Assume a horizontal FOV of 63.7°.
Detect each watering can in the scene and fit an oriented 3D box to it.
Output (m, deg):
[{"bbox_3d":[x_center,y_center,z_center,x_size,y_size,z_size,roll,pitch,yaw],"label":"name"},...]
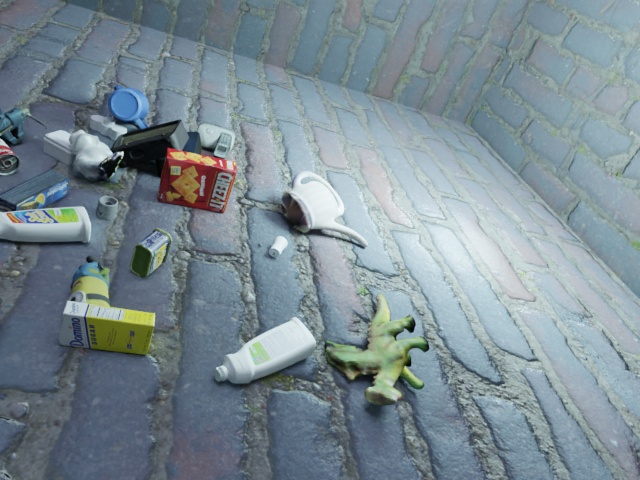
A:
[{"bbox_3d":[0.005,-0.089,1.759,0.227,0.102,0.351,-26,74,-39],"label":"watering can"}]

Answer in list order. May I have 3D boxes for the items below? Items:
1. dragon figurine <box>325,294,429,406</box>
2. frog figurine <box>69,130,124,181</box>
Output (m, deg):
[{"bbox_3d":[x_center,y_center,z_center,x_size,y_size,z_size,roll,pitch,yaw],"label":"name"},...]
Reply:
[{"bbox_3d":[0.129,0.269,1.314,0.243,0.120,0.418,1,27,-19],"label":"dragon figurine"},{"bbox_3d":[-0.695,-0.253,1.554,0.160,0.120,0.140,26,47,4],"label":"frog figurine"}]
